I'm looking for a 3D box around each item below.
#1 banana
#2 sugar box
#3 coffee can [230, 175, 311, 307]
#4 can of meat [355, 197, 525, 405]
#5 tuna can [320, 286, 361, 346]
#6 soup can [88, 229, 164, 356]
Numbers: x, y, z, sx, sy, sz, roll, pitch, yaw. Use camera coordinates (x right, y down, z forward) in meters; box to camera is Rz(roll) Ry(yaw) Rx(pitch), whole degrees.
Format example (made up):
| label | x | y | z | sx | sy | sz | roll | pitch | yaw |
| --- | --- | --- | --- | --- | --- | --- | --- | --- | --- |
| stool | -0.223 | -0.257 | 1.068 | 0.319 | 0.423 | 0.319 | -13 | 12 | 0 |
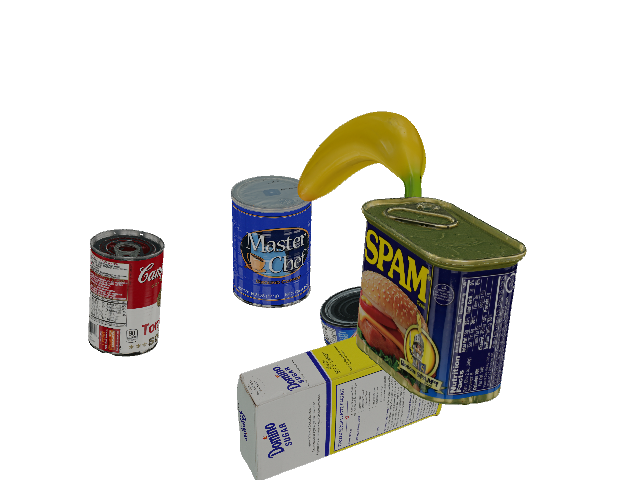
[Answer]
| label | x | y | z | sx | sy | sz | roll | pitch | yaw |
| --- | --- | --- | --- | --- | --- | --- | --- | --- | --- |
| banana | 0.030 | -0.062 | 0.795 | 0.037 | 0.069 | 0.198 | 28 | -7 | -21 |
| sugar box | 0.019 | 0.128 | 0.881 | 0.176 | 0.093 | 0.048 | -14 | 40 | -19 |
| coffee can | -0.062 | 0.001 | 1.366 | 0.103 | 0.140 | 0.103 | 1 | 26 | -1 |
| can of meat | 0.061 | 0.031 | 0.581 | 0.057 | 0.084 | 0.102 | -5 | 21 | -25 |
| tuna can | 0.043 | 0.081 | 1.106 | 0.086 | 0.034 | 0.086 | -9 | 25 | 4 |
| soup can | -0.183 | 0.049 | 0.999 | 0.068 | 0.102 | 0.068 | 6 | 21 | -2 |
